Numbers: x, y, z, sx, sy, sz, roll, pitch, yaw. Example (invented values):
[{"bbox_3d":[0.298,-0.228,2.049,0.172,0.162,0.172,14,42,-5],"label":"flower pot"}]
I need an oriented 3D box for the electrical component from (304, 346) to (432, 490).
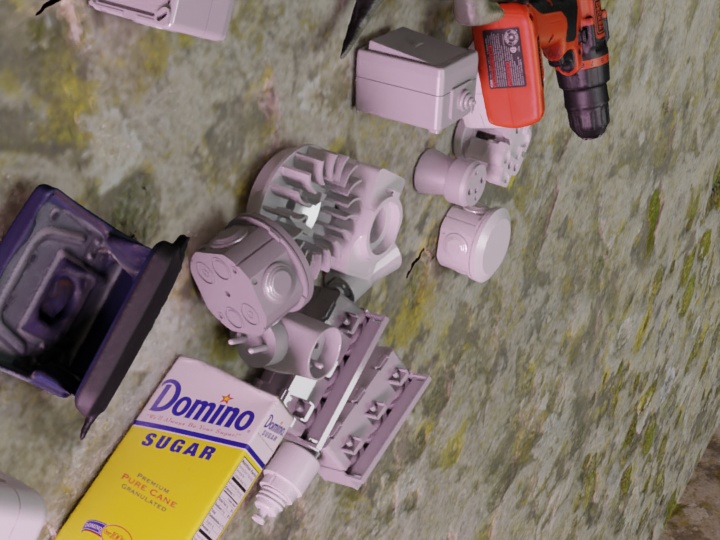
[{"bbox_3d":[0.000,0.132,0.995,0.121,0.079,0.063,-53,126,-28],"label":"electrical component"}]

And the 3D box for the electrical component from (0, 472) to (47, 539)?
[{"bbox_3d":[-0.228,0.166,0.625,0.095,0.054,0.059,-66,152,-6],"label":"electrical component"}]

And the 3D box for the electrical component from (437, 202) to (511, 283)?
[{"bbox_3d":[0.119,-0.031,1.113,0.080,0.051,0.080,-39,140,-44],"label":"electrical component"}]

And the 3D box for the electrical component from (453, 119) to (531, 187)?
[{"bbox_3d":[0.129,-0.128,1.061,0.058,0.057,0.078,21,90,-62],"label":"electrical component"}]

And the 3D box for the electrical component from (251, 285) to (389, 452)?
[{"bbox_3d":[-0.039,0.079,0.891,0.063,0.079,0.121,40,71,-37],"label":"electrical component"}]

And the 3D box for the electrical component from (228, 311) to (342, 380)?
[{"bbox_3d":[-0.067,0.053,0.812,0.079,0.077,0.044,-7,114,-58],"label":"electrical component"}]

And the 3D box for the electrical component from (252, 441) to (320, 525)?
[{"bbox_3d":[-0.068,0.186,0.938,0.078,0.040,0.040,-55,149,-27],"label":"electrical component"}]

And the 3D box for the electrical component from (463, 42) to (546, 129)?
[{"bbox_3d":[0.129,-0.185,1.016,0.096,0.061,0.061,-56,136,-35],"label":"electrical component"}]

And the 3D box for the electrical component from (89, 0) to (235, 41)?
[{"bbox_3d":[-0.102,-0.184,0.609,0.061,0.062,0.096,-4,112,-60],"label":"electrical component"}]

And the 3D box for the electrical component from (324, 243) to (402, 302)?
[{"bbox_3d":[0.000,0.000,0.935,0.065,0.044,0.044,-43,142,-32],"label":"electrical component"}]

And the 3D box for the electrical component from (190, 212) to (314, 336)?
[{"bbox_3d":[-0.076,0.004,0.762,0.051,0.080,0.080,-40,141,-35],"label":"electrical component"}]

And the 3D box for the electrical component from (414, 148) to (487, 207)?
[{"bbox_3d":[0.085,-0.087,1.012,0.045,0.055,0.045,-39,140,-44],"label":"electrical component"}]

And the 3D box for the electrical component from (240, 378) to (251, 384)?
[{"bbox_3d":[-0.103,0.113,0.825,0.043,0.043,0.062,24,86,-62],"label":"electrical component"}]

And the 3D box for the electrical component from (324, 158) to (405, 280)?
[{"bbox_3d":[-0.003,-0.042,0.885,0.050,0.056,0.089,16,94,-62],"label":"electrical component"}]

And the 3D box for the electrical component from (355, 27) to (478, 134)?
[{"bbox_3d":[0.051,-0.153,0.864,0.062,0.096,0.061,-35,136,-47],"label":"electrical component"}]
